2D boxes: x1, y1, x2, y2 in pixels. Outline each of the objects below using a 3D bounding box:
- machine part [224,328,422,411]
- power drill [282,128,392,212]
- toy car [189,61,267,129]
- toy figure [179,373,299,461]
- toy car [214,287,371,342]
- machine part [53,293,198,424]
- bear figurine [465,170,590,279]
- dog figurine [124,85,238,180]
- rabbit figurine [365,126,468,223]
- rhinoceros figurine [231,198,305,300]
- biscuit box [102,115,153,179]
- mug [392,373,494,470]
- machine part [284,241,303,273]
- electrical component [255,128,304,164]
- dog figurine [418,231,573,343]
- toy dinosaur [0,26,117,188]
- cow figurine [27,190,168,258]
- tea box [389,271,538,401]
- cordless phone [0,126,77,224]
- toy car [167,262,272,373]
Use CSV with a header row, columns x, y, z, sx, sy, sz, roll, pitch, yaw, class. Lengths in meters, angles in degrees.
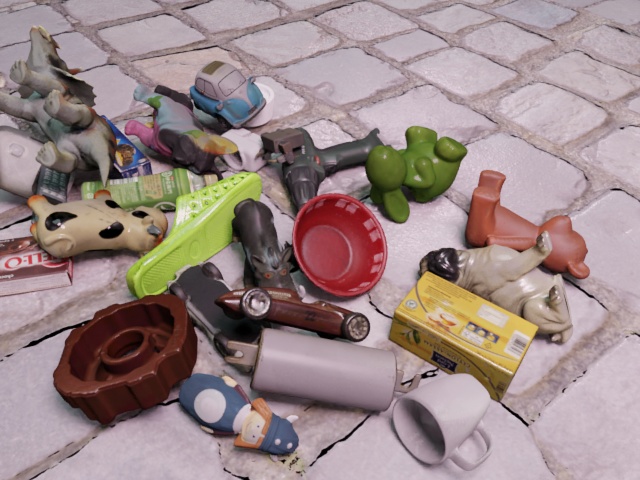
x,y,z,sx,sy,sz,roll,pitch,yaw,class
0.004,0.160,0.661,0.243,0.079,0.079,12,43,-7,machine part
0.031,-0.135,1.001,0.207,0.085,0.232,-15,43,-7,power drill
-0.189,-0.298,1.051,0.162,0.102,0.109,33,64,26,toy car
-0.097,0.210,0.637,0.155,0.064,0.058,21,20,23,toy figure
-0.031,0.091,0.681,0.202,0.089,0.053,18,78,-22,toy car
-0.238,0.142,0.675,0.179,0.055,0.179,-10,34,7,machine part
0.336,-0.021,0.854,0.196,0.131,0.120,15,33,21,bear figurine
-0.247,-0.195,1.018,0.219,0.108,0.191,33,20,9,dog figurine
0.139,-0.120,0.927,0.170,0.159,0.121,-5,39,-36,rabbit figurine
-0.075,0.028,0.788,0.073,0.112,0.190,-11,65,-21,rhinoceros figurine
-0.386,-0.161,1.009,0.059,0.062,0.203,-29,52,-30,biscuit box
0.160,0.209,0.636,0.107,0.080,0.110,-20,44,-36,mug
-0.002,-0.003,0.882,0.084,0.039,0.139,36,50,19,machine part
-0.073,-0.172,0.977,0.078,0.045,0.102,-23,31,-31,electrical component
0.254,0.080,0.788,0.191,0.121,0.172,-18,75,25,dog figurine
-0.418,-0.194,0.910,0.405,0.131,0.192,48,16,18,toy dinosaur
-0.326,-0.018,0.821,0.195,0.085,0.127,-9,41,-40,cow figurine
0.192,0.126,0.732,0.170,0.068,0.098,28,49,26,tea box
-0.483,-0.088,0.878,0.146,0.089,0.184,28,28,-40,cordless phone
-0.140,0.100,0.753,0.073,0.056,0.202,-35,54,-25,toy car
